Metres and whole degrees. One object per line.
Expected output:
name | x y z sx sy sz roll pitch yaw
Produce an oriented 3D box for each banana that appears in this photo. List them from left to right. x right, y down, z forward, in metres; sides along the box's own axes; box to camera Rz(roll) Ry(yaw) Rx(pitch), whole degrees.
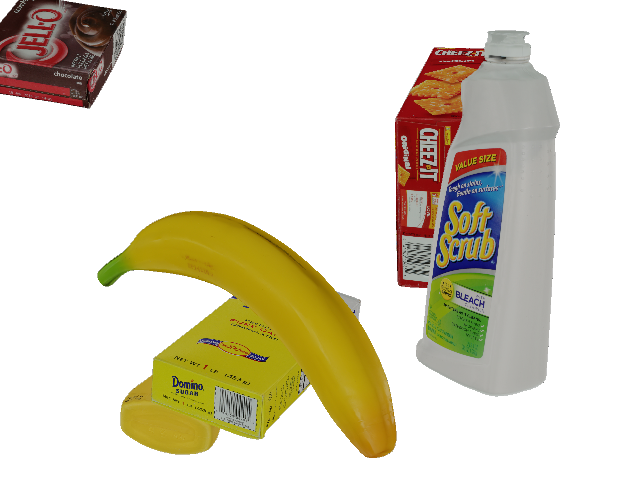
banana | -0.030 0.033 0.549 0.198 0.070 0.037 29 16 29

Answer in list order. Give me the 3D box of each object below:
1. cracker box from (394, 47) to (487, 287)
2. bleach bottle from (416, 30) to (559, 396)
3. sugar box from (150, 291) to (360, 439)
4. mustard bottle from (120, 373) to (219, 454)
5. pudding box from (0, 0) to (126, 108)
cracker box | 0.123 -0.074 1.004 0.072 0.164 0.213 4 27 15
bleach bottle | 0.121 -0.022 0.762 0.067 0.251 0.103 -10 19 -32
sugar box | -0.045 0.082 0.829 0.093 0.048 0.176 16 29 19
mustard bottle | -0.131 0.149 1.116 0.096 0.058 0.191 10 22 10
pudding box | -0.212 -0.153 0.853 0.090 0.039 0.113 10 35 0
